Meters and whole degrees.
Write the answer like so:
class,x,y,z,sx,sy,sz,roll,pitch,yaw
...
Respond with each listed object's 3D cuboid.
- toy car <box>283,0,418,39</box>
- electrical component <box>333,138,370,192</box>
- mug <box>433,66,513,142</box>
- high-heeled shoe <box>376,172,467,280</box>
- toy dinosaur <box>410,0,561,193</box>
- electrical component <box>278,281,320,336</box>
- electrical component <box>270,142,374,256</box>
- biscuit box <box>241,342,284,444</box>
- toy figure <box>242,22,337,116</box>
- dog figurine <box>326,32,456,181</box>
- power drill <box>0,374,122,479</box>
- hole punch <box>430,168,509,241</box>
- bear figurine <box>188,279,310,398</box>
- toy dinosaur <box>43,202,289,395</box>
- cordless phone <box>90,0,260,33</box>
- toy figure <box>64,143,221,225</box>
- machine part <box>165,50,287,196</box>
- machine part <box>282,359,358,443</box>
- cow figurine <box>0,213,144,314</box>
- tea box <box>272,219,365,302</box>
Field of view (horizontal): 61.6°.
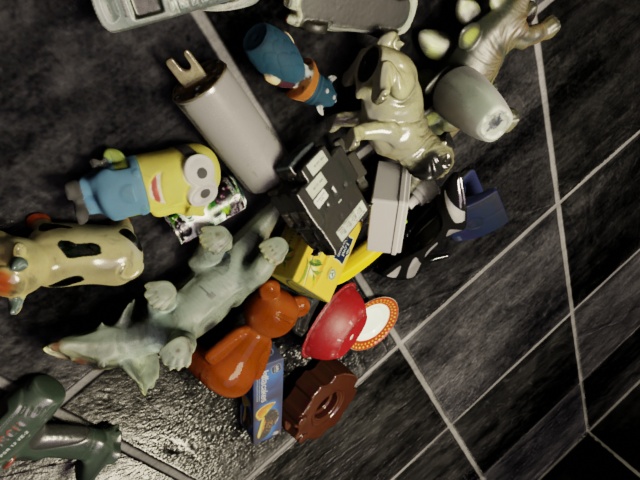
class,x,y,z,sx,sy,sz,roll,pitch,yaw
toy car,0.042,-0.306,0.699,0.202,0.056,0.073,-7,129,-31
electrical component,0.042,-0.115,0.820,0.021,0.063,0.094,-38,113,-10
mug,0.225,-0.178,0.759,0.081,0.107,0.109,-43,129,17
high-heeled shoe,0.172,-0.020,0.951,0.145,0.086,0.248,-8,136,-3
toy dinosaur,0.223,-0.238,0.849,0.198,0.105,0.470,1,123,-28
electrical component,-0.036,0.090,0.887,0.048,0.075,0.119,-38,152,-60
electrical component,0.001,-0.062,0.724,0.115,0.058,0.134,-50,120,-35
biscuit box,-0.106,0.278,0.980,0.063,0.059,0.202,-14,126,-27
toy figure,-0.034,-0.220,0.700,0.064,0.058,0.154,-48,140,11
dog figurine,0.129,-0.180,0.761,0.190,0.121,0.172,11,125,-27
power drill,-0.413,0.308,0.774,0.207,0.086,0.232,38,91,-37
hole punch,0.287,-0.055,1.026,0.116,0.092,0.142,-43,138,1
bear figurine,-0.118,0.141,0.845,0.120,0.132,0.195,29,91,-44
toy dinosaur,-0.163,0.070,0.756,0.405,0.192,0.131,-39,94,-26
cordless phone,-0.155,-0.297,0.544,0.184,0.089,0.146,-24,131,-15
toy figure,-0.210,-0.073,0.655,0.180,0.089,0.082,-14,145,-17
machine part,-0.107,-0.139,0.686,0.079,0.079,0.243,-42,134,-5
machine part,0.001,0.319,1.070,0.179,0.056,0.179,-30,137,-32
cow figurine,-0.302,0.023,0.620,0.195,0.127,0.085,0,115,-39
tea box,-0.002,-0.002,0.823,0.098,0.068,0.169,35,72,-45
